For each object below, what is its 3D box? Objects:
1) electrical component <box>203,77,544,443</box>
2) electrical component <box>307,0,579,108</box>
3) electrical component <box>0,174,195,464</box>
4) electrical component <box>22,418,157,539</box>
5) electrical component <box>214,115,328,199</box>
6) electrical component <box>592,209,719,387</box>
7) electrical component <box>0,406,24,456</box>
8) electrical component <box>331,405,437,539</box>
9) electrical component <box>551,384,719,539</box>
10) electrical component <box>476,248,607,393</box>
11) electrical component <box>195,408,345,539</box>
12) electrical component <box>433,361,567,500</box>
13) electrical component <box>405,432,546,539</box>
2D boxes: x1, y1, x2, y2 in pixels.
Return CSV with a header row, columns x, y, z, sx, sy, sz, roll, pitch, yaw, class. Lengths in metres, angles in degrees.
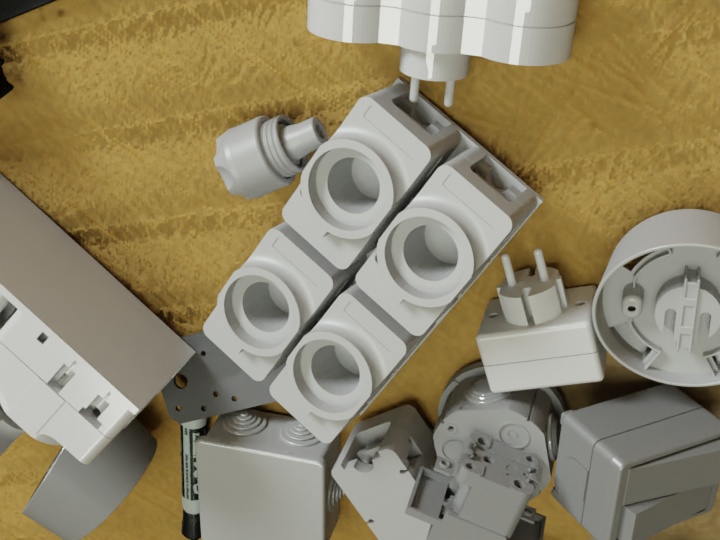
x,y,z,sx,sy,sz,roll,pitch,yaw,class
0.000,0.000,0.612,0.105,0.060,0.186,42,120,7,electrical component
0.040,-0.120,0.556,0.138,0.052,0.073,10,119,12,electrical component
-0.204,0.024,0.661,0.186,0.105,0.060,43,106,-3,electrical component
-0.188,0.133,0.734,0.099,0.099,0.064,-36,108,29,electrical component
-0.049,-0.068,0.616,0.062,0.043,0.043,-20,109,23,electrical component
0.177,0.017,0.579,0.099,0.064,0.099,7,118,14,electrical component
-0.279,0.050,0.721,0.062,0.089,0.150,-21,109,26,electrical component
0.032,0.138,0.690,0.050,0.055,0.089,-25,107,29,electrical component
0.168,0.111,0.616,0.096,0.061,0.061,-12,121,-24,electrical component
0.101,0.023,0.615,0.066,0.047,0.076,-9,113,21,electrical component
-0.059,0.144,0.726,0.100,0.048,0.099,8,119,13,electrical component
0.085,0.100,0.658,0.080,0.051,0.080,7,118,13,electrical component
0.072,0.133,0.623,0.081,0.042,0.063,21,120,4,electrical component
